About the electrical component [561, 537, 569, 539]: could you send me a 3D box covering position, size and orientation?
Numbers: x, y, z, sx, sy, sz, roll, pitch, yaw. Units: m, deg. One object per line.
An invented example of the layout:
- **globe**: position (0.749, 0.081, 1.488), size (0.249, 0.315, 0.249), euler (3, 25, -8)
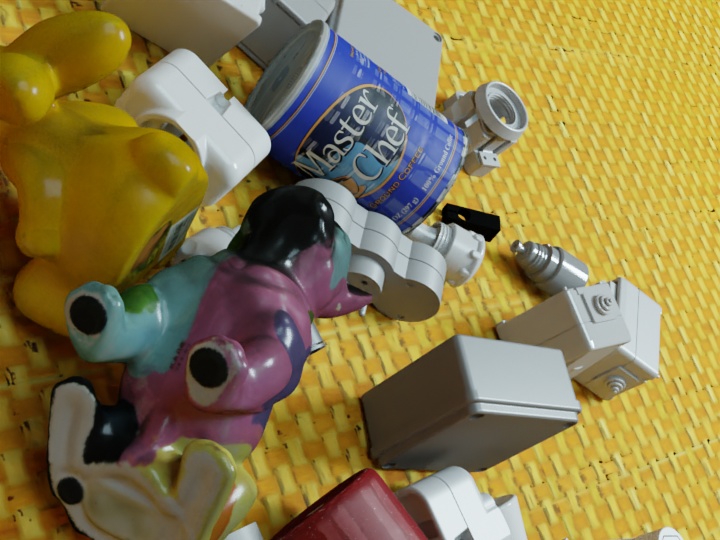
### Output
- **electrical component**: position (0.153, 0.229, 0.763), size (0.042, 0.064, 0.081), euler (50, 43, -4)

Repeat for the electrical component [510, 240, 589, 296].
- **electrical component**: position (0.163, -0.003, 0.935), size (0.078, 0.040, 0.040), euler (30, 48, -25)

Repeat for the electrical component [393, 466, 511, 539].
- **electrical component**: position (0.061, 0.183, 0.715), size (0.059, 0.054, 0.095), euler (-14, 75, -46)

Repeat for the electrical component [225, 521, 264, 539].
- **electrical component**: position (-0.062, 0.189, 0.608), size (0.043, 0.043, 0.081), euler (-15, 76, -46)

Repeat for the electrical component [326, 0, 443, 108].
- **electrical component**: position (0.009, -0.172, 0.889), size (0.109, 0.056, 0.108), euler (30, 48, -25)

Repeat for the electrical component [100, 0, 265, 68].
- **electrical component**: position (-0.121, -0.196, 0.758), size (0.100, 0.100, 0.048), euler (28, 62, -27)

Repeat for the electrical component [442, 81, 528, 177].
- **electrical component**: position (0.112, -0.131, 0.956), size (0.058, 0.057, 0.078), euler (3, 63, -41)

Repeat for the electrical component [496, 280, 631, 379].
- **electrical component**: position (0.170, 0.052, 0.864), size (0.062, 0.096, 0.061), euler (-6, 70, -44)

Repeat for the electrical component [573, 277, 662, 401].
- **electrical component**: position (0.215, 0.062, 0.924), size (0.061, 0.062, 0.096), euler (35, 46, -21)

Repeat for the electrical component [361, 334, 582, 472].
- **electrical component**: position (0.076, 0.095, 0.745), size (0.109, 0.109, 0.056), euler (11, 55, -38)

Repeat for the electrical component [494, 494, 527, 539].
- **electrical component**: position (0.103, 0.196, 0.756), size (0.044, 0.044, 0.065), euler (-20, 84, -47)

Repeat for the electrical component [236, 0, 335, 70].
- **electrical component**: position (-0.076, -0.212, 0.834), size (0.096, 0.062, 0.061), euler (40, 44, -16)

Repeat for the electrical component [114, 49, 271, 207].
- **electrical component**: position (-0.116, -0.094, 0.730), size (0.095, 0.054, 0.059), euler (47, 43, -9)

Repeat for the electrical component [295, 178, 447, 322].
- **electrical component**: position (0.000, 0.000, 0.777), size (0.138, 0.052, 0.073), euler (33, 47, -23)

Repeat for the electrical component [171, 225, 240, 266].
- **electrical component**: position (-0.095, -0.013, 0.712), size (0.035, 0.035, 0.061), euler (53, 39, -3)

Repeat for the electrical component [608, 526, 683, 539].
- **electrical component**: position (0.218, 0.221, 0.825), size (0.044, 0.065, 0.044), euler (22, 52, -31)

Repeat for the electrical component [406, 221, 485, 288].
- **electrical component**: position (0.065, -0.018, 0.854), size (0.062, 0.048, 0.048), euler (29, 48, -17)
